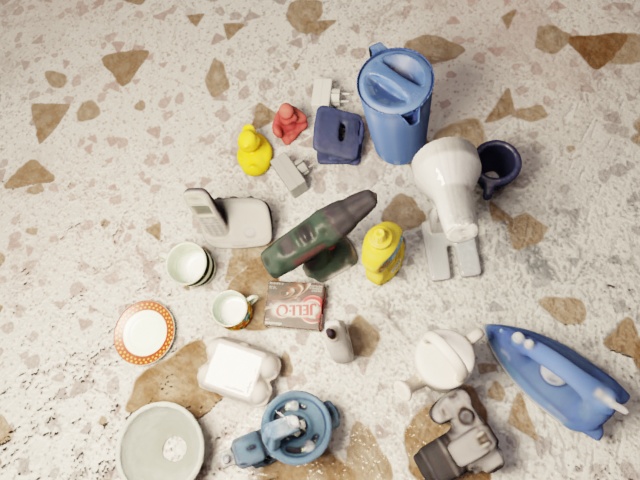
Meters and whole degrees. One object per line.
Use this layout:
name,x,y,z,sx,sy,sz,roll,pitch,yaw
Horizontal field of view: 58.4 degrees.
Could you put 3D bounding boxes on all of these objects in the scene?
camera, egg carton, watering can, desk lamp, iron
camera,0.220,0.343,0.964,0.137,0.101,0.143,-31,70,-1
egg carton,-0.151,0.245,1.072,0.150,0.069,0.107,14,75,13
watering can,0.203,0.207,0.960,0.100,0.194,0.173,29,79,17
desk lamp,0.237,-0.051,1.026,0.118,0.214,0.203,-10,71,7
iron,0.387,0.214,0.956,0.257,0.141,0.119,37,82,18

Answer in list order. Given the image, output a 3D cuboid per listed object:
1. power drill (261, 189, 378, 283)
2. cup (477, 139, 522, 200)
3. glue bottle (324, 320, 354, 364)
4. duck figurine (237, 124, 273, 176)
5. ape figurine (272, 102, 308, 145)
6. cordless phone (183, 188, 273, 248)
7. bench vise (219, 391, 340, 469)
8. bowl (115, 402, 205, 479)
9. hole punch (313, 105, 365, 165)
power drill,0.010,0.004,1.048,0.229,0.209,0.075,-30,70,-1
cup,0.329,-0.119,1.095,0.091,0.095,0.118,14,75,13
glue bottle,0.028,0.173,1.011,0.037,0.173,0.078,-13,71,5
duck figurine,-0.144,-0.192,1.200,0.077,0.086,0.104,-7,72,7
ape figurine,-0.067,-0.255,1.204,0.077,0.092,0.076,-6,72,8
cordless phone,-0.176,-0.051,1.108,0.147,0.185,0.094,-5,72,8
bench vise,-0.070,0.336,0.950,0.207,0.220,0.121,-42,71,-5
bowl,-0.281,0.383,1.047,0.167,0.075,0.167,-3,72,9
hole punch,0.039,-0.216,1.175,0.101,0.091,0.109,3,73,10
